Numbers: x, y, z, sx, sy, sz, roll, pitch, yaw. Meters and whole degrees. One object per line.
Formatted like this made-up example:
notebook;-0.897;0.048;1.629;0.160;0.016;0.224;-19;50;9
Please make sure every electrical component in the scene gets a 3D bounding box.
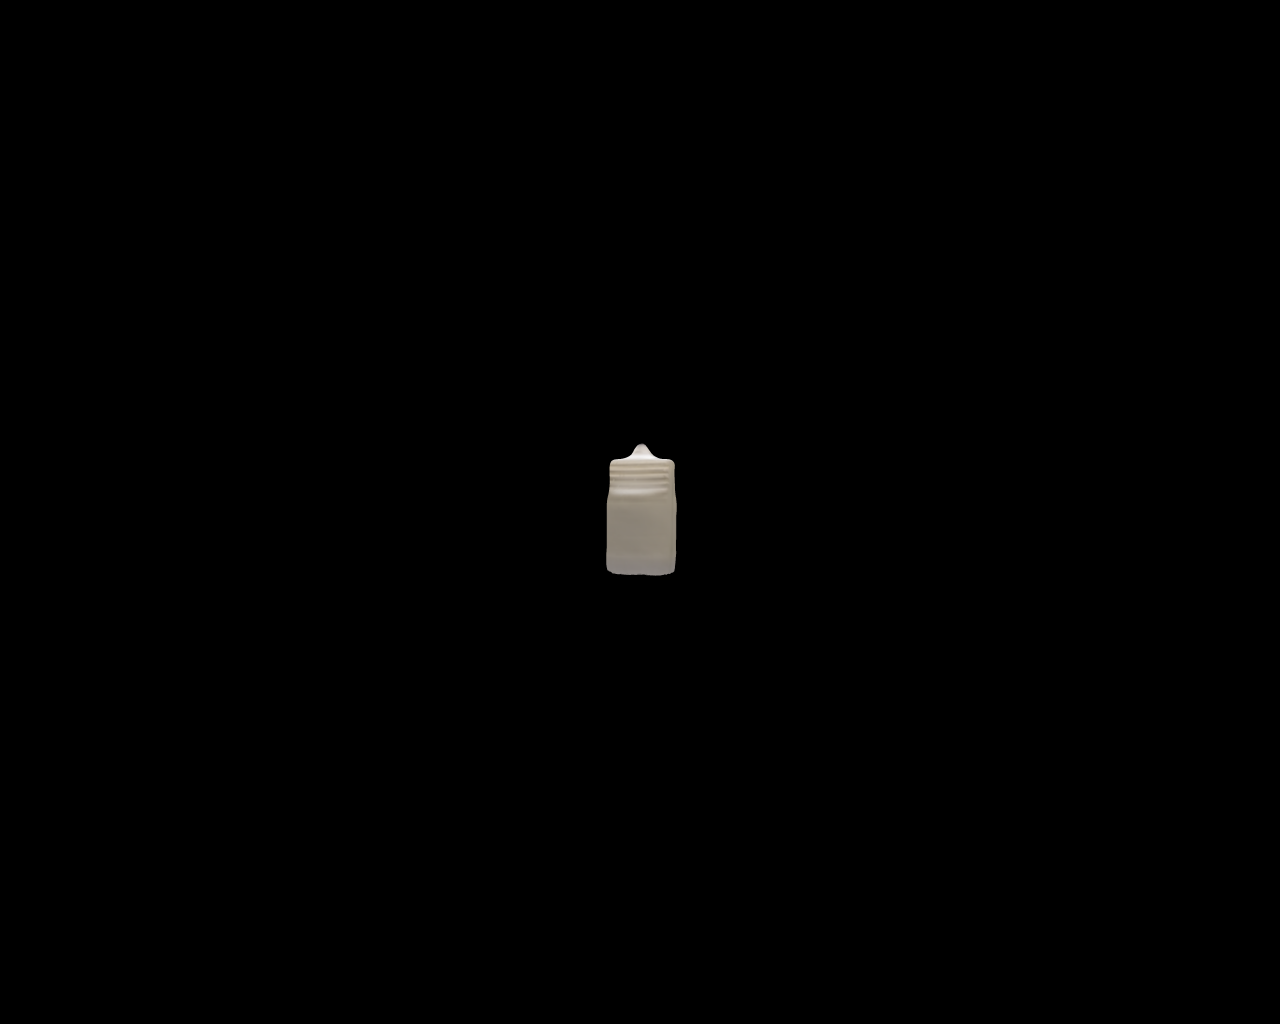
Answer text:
electrical component;0.001;-0.003;0.650;0.043;0.081;0.043;0;2;0
